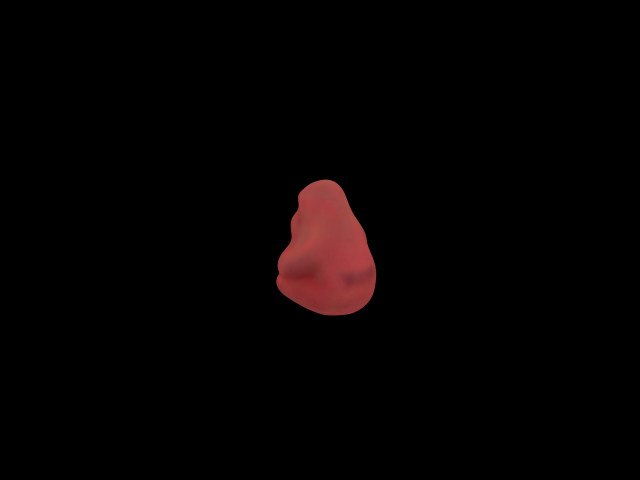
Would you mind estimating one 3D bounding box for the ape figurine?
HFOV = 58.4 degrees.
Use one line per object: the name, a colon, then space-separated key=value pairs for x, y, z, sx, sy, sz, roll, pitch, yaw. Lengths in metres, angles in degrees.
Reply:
ape figurine: x=0.004 y=0.001 z=0.400 sx=0.078 sy=0.092 sz=0.075 roll=-17 pitch=29 yaw=-32
